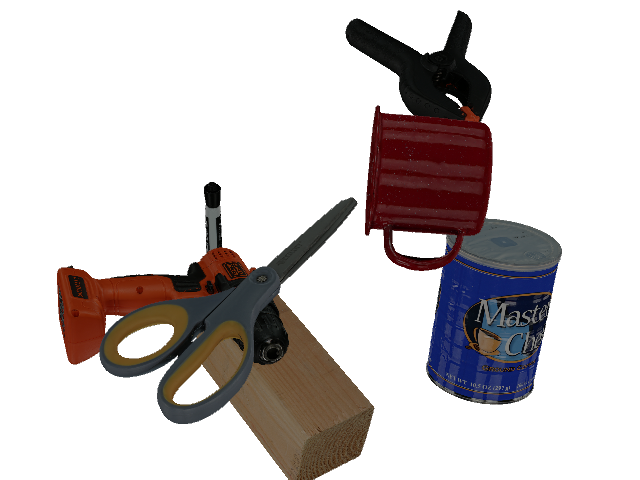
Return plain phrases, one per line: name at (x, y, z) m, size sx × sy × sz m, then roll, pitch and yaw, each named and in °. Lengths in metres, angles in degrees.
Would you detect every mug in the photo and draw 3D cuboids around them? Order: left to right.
mug at (0.075, -0.035, 0.753) m, size 0.081 × 0.117 × 0.093 m, roll 5°, pitch -21°, yaw 1°

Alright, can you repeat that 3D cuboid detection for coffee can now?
coffee can at (0.157, 0.063, 0.977) m, size 0.103 × 0.140 × 0.103 m, roll 5°, pitch 23°, yaw -2°

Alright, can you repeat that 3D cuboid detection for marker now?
marker at (-0.120, -0.016, 1.198) m, size 0.020 × 0.121 × 0.020 m, roll 2°, pitch 41°, yaw -2°

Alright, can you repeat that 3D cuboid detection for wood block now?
wood block at (-0.043, 0.152, 1.160) m, size 0.090 × 0.090 × 0.206 m, roll -20°, pitch 51°, yaw -30°

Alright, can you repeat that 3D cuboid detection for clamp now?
clamp at (0.090, -0.149, 0.935) m, size 0.120 × 0.039 × 0.171 m, roll -6°, pitch 43°, yaw -5°

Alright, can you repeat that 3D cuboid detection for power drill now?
power drill at (-0.134, 0.065, 0.949) m, size 0.187 × 0.057 × 0.185 m, roll -3°, pitch 22°, yaw -20°

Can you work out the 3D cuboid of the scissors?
scissors at (-0.055, 0.028, 0.626) m, size 0.096 × 0.016 × 0.201 m, roll 10°, pitch 41°, yaw 18°
